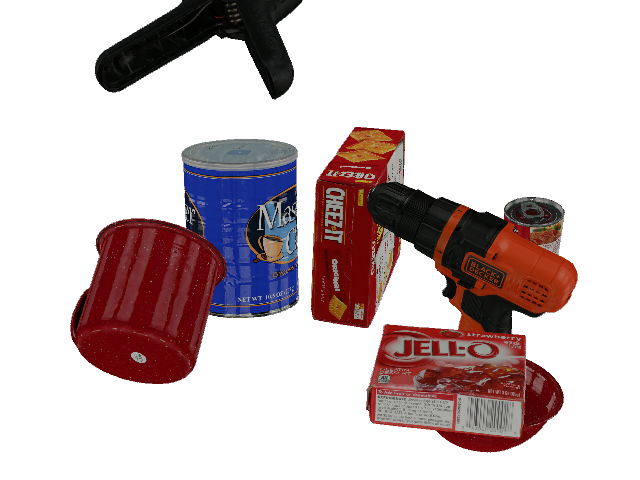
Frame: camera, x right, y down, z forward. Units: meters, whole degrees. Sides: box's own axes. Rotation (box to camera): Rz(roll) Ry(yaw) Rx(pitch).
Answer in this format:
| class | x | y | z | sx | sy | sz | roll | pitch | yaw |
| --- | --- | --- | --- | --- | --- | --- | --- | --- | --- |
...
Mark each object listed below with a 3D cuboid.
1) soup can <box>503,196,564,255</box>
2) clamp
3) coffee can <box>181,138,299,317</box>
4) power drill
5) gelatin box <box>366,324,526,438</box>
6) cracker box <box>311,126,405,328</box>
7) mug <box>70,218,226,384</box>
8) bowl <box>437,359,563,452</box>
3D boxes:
| class | x | y | z | sx | sy | sz | roll | pitch | yaw |
| --- | --- | --- | --- | --- | --- | --- | --- | --- | --- |
| soup can | 0.245 | 0.010 | 1.235 | 0.068 | 0.102 | 0.068 | -2 | 30 | 1 |
| clamp | -0.047 | -0.139 | 0.653 | 0.120 | 0.039 | 0.171 | 16 | 50 | 19 |
| coffee can | -0.071 | -0.013 | 0.964 | 0.103 | 0.140 | 0.103 | 0 | 17 | 0 |
| power drill | 0.109 | 0.052 | 0.912 | 0.184 | 0.188 | 0.057 | 28 | 45 | 18 |
| gelatin box | 0.076 | 0.081 | 0.632 | 0.089 | 0.030 | 0.073 | 4 | 25 | 10 |
| cracker box | 0.045 | -0.022 | 1.202 | 0.072 | 0.164 | 0.213 | 6 | 22 | 12 |
| mug | -0.127 | 0.046 | 0.729 | 0.117 | 0.081 | 0.093 | -12 | -39 | 31 |
| bowl | 0.167 | 0.171 | 1.107 | 0.162 | 0.055 | 0.162 | 3 | 24 | -2 |
